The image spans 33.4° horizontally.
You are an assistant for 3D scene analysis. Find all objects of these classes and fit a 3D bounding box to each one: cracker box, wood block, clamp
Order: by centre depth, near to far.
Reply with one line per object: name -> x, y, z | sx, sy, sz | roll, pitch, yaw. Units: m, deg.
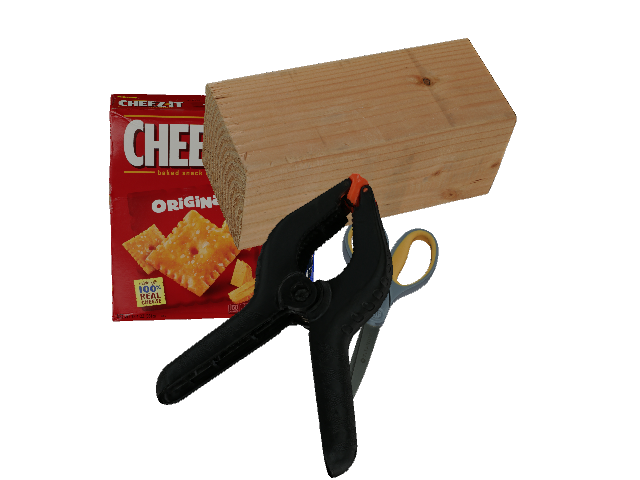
clamp -> -0.002, 0.045, 0.601 | 0.120, 0.171, 0.039 | 30, -13, 16
wood block -> 0.025, -0.073, 0.786 | 0.205, 0.091, 0.090 | -13, -34, -18
cracker box -> -0.122, -0.030, 1.039 | 0.164, 0.214, 0.072 | 0, 20, -10

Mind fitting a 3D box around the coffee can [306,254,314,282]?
coffee can -> -0.058, 0.026, 1.375 | 0.103, 0.140, 0.103 | 1, 25, -1

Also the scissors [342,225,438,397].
scissors -> 0.034, 0.051, 0.927 | 0.096, 0.201, 0.016 | 32, -35, 12
